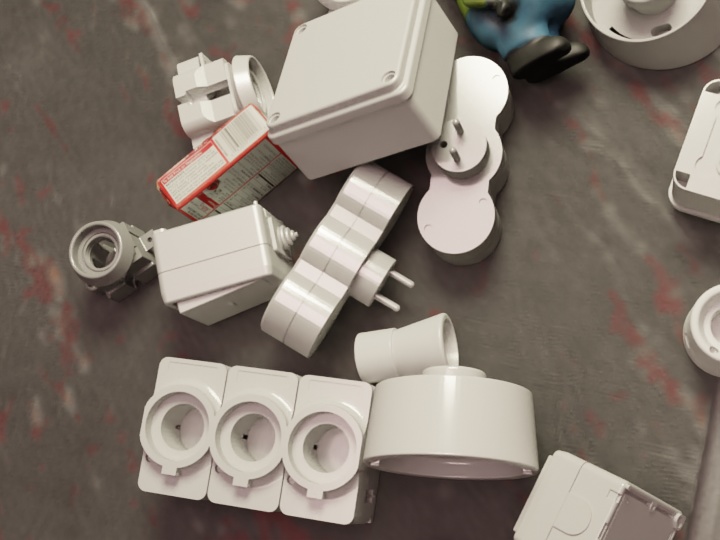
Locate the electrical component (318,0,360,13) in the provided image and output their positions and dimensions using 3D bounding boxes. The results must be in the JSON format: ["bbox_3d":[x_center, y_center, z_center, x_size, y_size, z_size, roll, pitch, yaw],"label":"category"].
[{"bbox_3d":[-0.003,-0.205,0.776,0.058,0.057,0.078,-17,74,11],"label":"electrical component"}]

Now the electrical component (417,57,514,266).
[{"bbox_3d":[0.069,-0.078,0.719,0.052,0.074,0.138,4,79,16],"label":"electrical component"}]

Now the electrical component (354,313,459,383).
[{"bbox_3d":[0.029,0.055,0.718,0.065,0.044,0.044,-10,75,17],"label":"electrical component"}]

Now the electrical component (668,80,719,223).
[{"bbox_3d":[0.259,-0.063,0.675,0.113,0.057,0.078,19,83,18],"label":"electrical component"}]

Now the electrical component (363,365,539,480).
[{"bbox_3d":[0.057,0.093,0.669,0.108,0.108,0.060,-1,72,15],"label":"electrical component"}]

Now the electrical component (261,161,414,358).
[{"bbox_3d":[0.000,0.000,0.726,0.074,0.052,0.138,31,79,6],"label":"electrical component"}]

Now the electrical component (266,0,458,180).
[{"bbox_3d":[0.003,-0.127,0.724,0.109,0.056,0.108,-14,46,31],"label":"electrical component"}]

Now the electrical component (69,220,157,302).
[{"bbox_3d":[-0.179,-0.008,0.779,0.066,0.055,0.048,-34,72,5],"label":"electrical component"}]

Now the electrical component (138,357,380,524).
[{"bbox_3d":[-0.064,0.113,0.718,0.150,0.062,0.089,6,79,16],"label":"electrical component"}]

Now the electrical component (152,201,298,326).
[{"bbox_3d":[-0.087,-0.003,0.750,0.096,0.062,0.061,-15,74,11],"label":"electrical component"}]

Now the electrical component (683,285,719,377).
[{"bbox_3d":[0.229,0.037,0.665,0.055,0.047,0.055,-3,77,14],"label":"electrical component"}]

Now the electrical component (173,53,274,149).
[{"bbox_3d":[-0.096,-0.122,0.782,0.057,0.058,0.078,-18,73,13],"label":"electrical component"}]

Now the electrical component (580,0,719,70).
[{"bbox_3d":[0.201,-0.188,0.728,0.099,0.064,0.099,-6,77,28],"label":"electrical component"}]

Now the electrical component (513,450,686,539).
[{"bbox_3d":[0.144,0.154,0.645,0.061,0.096,0.061,22,82,46],"label":"electrical component"}]
